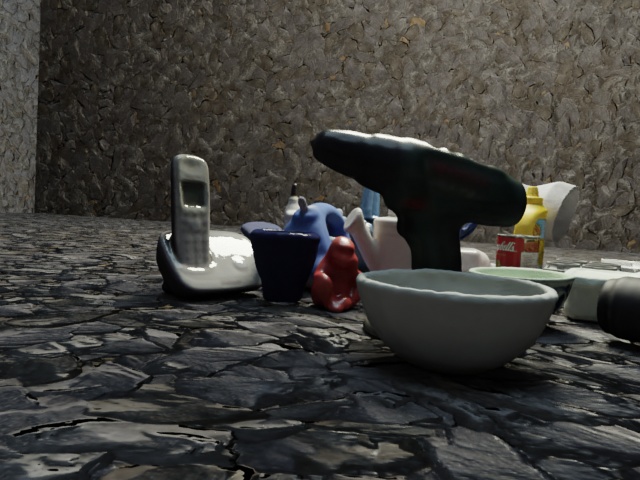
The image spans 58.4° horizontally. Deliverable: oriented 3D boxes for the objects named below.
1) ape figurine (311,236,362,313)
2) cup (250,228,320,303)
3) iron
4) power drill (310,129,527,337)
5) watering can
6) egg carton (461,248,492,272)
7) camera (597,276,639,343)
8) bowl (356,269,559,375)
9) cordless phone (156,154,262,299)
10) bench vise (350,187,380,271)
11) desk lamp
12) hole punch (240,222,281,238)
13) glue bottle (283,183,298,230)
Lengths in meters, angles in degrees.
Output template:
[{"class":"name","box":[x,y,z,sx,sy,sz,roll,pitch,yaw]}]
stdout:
[{"class":"ape figurine","box":[0.024,0.041,0.734,0.078,0.092,0.076,2,4,-20]},{"class":"cup","box":[-0.053,0.033,0.764,0.092,0.095,0.117,2,4,-22]},{"class":"iron","box":[0.009,0.003,0.944,0.118,0.141,0.259,5,4,21]},{"class":"power drill","box":[0.099,-0.005,0.601,0.230,0.208,0.075,3,4,-8]},{"class":"watering can","box":[0.124,-0.011,0.868,0.173,0.194,0.100,1,5,-40]},{"class":"egg carton","box":[0.233,0.048,1.042,0.150,0.069,0.107,4,3,9]},{"class":"camera","box":[0.373,0.067,0.592,0.144,0.101,0.136,0,5,-44]},{"class":"bowl","box":[0.111,0.070,0.486,0.167,0.075,0.167,4,3,0]},{"class":"cordless phone","box":[-0.142,-0.018,0.770,0.093,0.185,0.148,7,5,43]},{"class":"bench vise","box":[0.116,-0.045,1.217,0.121,0.220,0.207,3,3,-6]},{"class":"desk lamp","box":[0.427,-0.022,1.205,0.202,0.213,0.118,6,4,39]},{"class":"hole punch","box":[-0.091,0.013,1.112,0.100,0.091,0.109,6,4,40]},{"class":"glue bottle","box":[-0.058,-0.031,1.194,0.037,0.173,0.078,3,3,-4]}]
